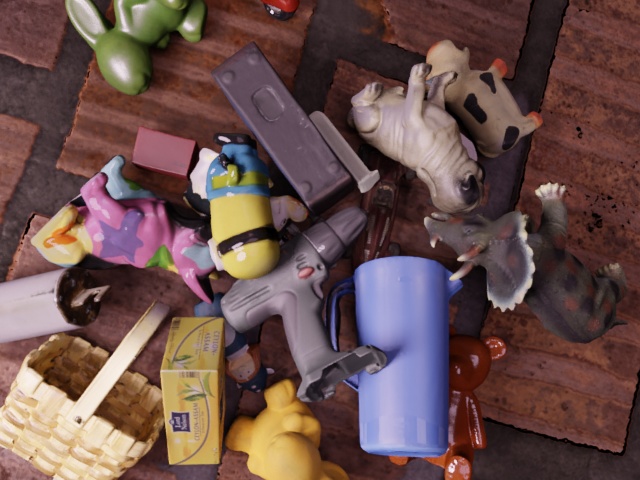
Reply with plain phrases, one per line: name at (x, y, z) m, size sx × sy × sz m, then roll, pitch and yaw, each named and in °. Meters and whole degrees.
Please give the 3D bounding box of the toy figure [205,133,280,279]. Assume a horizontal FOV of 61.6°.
toy figure at (-0.096, -0.041, 0.662) m, size 0.082 × 0.089 × 0.180 m, roll 6°, pitch 80°, yaw -46°

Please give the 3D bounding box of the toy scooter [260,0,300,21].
toy scooter at (-0.101, -0.387, 0.733) m, size 0.184 × 0.135 × 0.075 m, roll 37°, pitch 84°, yaw -5°

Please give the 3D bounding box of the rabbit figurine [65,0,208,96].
rabbit figurine at (-0.250, -0.282, 0.711) m, size 0.159 × 0.121 × 0.170 m, roll 20°, pitch 82°, yaw -1°

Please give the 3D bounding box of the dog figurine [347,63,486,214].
dog figurine at (0.125, -0.117, 0.728) m, size 0.121 × 0.172 × 0.190 m, roll -10°, pitch 88°, yaw -40°

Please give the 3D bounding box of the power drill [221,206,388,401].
power drill at (0.001, 0.078, 0.671) m, size 0.232 × 0.086 × 0.207 m, roll -29°, pitch 62°, yaw -3°

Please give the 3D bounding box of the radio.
radio at (-0.046, -0.144, 0.722) m, size 0.073 × 0.131 × 0.229 m, roll -37°, pitch 88°, yaw 1°

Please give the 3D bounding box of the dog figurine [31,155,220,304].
dog figurine at (-0.231, 0.010, 0.707) m, size 0.191 × 0.108 × 0.219 m, roll -42°, pitch 107°, yaw 11°

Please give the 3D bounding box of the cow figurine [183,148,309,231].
cow figurine at (-0.103, -0.049, 0.744) m, size 0.167 × 0.068 × 0.098 m, roll 29°, pitch 93°, yaw 3°

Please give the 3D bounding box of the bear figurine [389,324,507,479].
bear figurine at (0.186, 0.222, 0.757) m, size 0.120 × 0.132 × 0.195 m, roll 16°, pitch 92°, yaw 26°

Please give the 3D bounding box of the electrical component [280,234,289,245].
electrical component at (-0.071, 0.056, 0.761) m, size 0.119 × 0.048 × 0.075 m, roll -44°, pitch 94°, yaw -8°

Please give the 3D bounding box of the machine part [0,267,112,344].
machine part at (-0.365, 0.084, 0.667) m, size 0.243 × 0.079 × 0.079 m, roll -13°, pitch 90°, yaw 16°

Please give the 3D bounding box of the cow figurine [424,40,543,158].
cow figurine at (0.226, -0.211, 0.808) m, size 0.127 × 0.085 × 0.195 m, roll -37°, pitch 94°, yaw -15°

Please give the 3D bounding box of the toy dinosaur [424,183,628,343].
toy dinosaur at (0.332, 0.068, 0.746) m, size 0.404 × 0.131 × 0.192 m, roll 39°, pitch 55°, yaw -16°

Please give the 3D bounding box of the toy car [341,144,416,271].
toy car at (0.087, -0.049, 0.791) m, size 0.089 × 0.053 × 0.202 m, roll 13°, pitch 84°, yaw -12°

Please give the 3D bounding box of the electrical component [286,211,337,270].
electrical component at (-0.002, -0.002, 0.789) m, size 0.094 × 0.021 × 0.063 m, roll 44°, pitch 81°, yaw -4°

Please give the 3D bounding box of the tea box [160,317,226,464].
tea box at (-0.156, 0.191, 0.679) m, size 0.068 × 0.098 × 0.169 m, roll 2°, pitch 123°, yaw -7°

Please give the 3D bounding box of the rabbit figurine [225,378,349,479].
rabbit figurine at (-0.042, 0.281, 0.694) m, size 0.122 × 0.173 × 0.162 m, roll -32°, pitch 89°, yaw -13°

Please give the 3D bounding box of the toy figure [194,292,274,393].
toy figure at (-0.121, 0.149, 0.747) m, size 0.064 × 0.058 × 0.154 m, roll -27°, pitch 94°, yaw 29°
